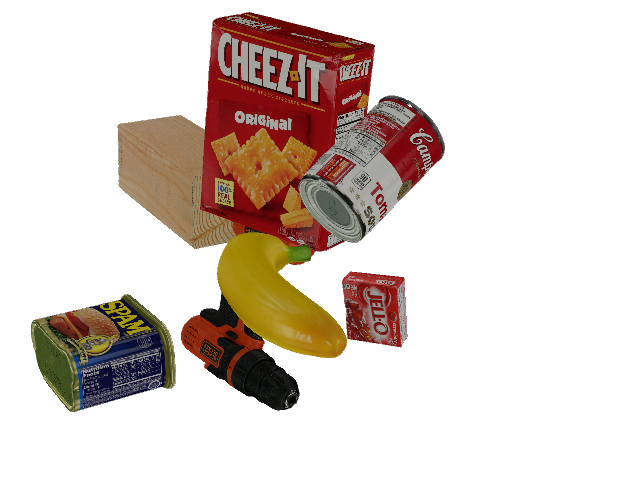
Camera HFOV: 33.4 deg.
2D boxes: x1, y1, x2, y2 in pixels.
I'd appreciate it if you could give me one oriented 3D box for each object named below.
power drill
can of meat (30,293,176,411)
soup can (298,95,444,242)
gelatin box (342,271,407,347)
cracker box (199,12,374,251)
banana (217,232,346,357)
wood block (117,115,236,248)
[{"bbox_3d":[-0.068,0.074,1.176,0.185,0.188,0.057,28,11,40],"label":"power drill"},{"bbox_3d":[-0.176,0.089,0.856,0.083,0.057,0.102,-13,24,-29],"label":"can of meat"},{"bbox_3d":[0.040,-0.056,0.834,0.102,0.068,0.069,-45,21,-22],"label":"soup can"},{"bbox_3d":[0.068,0.085,1.330,0.073,0.089,0.030,7,29,23],"label":"gelatin box"},{"bbox_3d":[-0.040,-0.113,1.111,0.164,0.214,0.071,21,28,29],"label":"cracker box"},{"bbox_3d":[-0.030,0.026,0.674,0.069,0.037,0.198,-3,17,-6],"label":"banana"},{"bbox_3d":[-0.159,-0.074,1.273,0.090,0.090,0.206,-12,28,-31],"label":"wood block"}]
